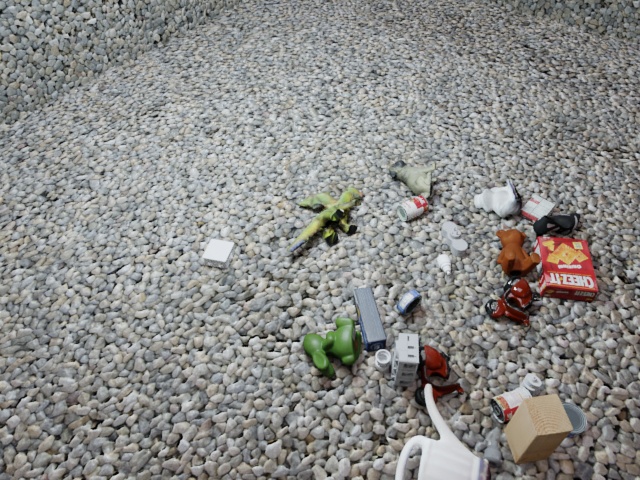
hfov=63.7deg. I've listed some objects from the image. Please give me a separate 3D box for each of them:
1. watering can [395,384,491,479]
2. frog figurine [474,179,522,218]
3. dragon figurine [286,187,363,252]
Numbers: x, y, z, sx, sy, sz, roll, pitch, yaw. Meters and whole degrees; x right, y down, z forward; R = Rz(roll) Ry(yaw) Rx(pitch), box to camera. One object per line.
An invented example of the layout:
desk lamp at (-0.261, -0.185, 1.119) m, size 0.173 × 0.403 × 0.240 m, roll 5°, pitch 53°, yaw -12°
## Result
watering can at (0.318, 0.553, 1.297) m, size 0.225 × 0.101 × 0.355 m, roll 15°, pitch 58°, yaw 14°
frog figurine at (0.670, -0.142, 1.939) m, size 0.158 × 0.121 × 0.140 m, roll -27°, pitch 51°, yaw 27°
dragon figurine at (0.006, -0.097, 1.930) m, size 0.413 × 0.119 × 0.246 m, roll -25°, pitch 35°, yaw -21°
